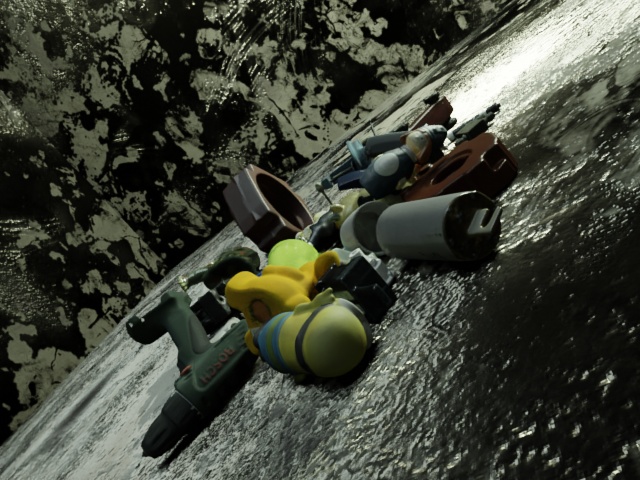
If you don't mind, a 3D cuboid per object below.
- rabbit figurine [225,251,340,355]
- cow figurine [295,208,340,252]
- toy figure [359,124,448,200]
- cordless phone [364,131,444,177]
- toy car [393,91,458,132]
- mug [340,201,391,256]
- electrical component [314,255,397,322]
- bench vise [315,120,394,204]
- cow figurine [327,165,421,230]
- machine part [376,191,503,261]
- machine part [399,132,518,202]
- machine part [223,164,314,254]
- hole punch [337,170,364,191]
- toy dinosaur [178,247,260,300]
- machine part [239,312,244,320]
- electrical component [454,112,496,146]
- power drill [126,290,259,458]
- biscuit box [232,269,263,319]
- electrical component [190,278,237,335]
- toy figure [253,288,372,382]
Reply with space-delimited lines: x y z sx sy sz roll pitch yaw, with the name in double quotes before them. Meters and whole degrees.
"rabbit figurine" -0.028 0.070 0.784 0.162 0.122 0.173 -29 -3 35
"cow figurine" -0.001 -0.001 1.034 0.167 0.068 0.098 -48 9 -32
"toy figure" 0.132 -0.125 0.829 0.154 0.064 0.058 -41 1 7
"cordless phone" 0.188 -0.158 1.026 0.147 0.088 0.184 2 8 43
"toy car" 0.232 -0.250 1.185 0.202 0.089 0.053 -48 13 -32
"mug" 0.081 -0.016 0.839 0.109 0.080 0.107 -26 0 -20
"electrical component" 0.051 0.060 0.651 0.048 0.075 0.119 -47 9 -29
"bench vise" 0.096 -0.190 1.325 0.241 0.128 0.224 -31 14 14
"cow figurine" 0.097 -0.059 0.936 0.127 0.085 0.195 -45 17 -26
"machine part" 0.136 -0.013 0.649 0.079 0.079 0.243 -44 13 -15
"machine part" 0.197 -0.085 0.777 0.179 0.056 0.179 -38 13 10
"machine part" -0.100 -0.054 1.156 0.087 0.202 0.201 -44 -34 17
"hole punch" 0.097 -0.110 1.108 0.116 0.092 0.142 -35 9 9
"toy dinosaur" -0.212 0.076 1.339 0.192 0.131 0.405 -24 12 16
"machine part" -0.182 0.187 1.005 0.139 0.039 0.084 -41 6 4
"electrical component" 0.287 -0.207 1.020 0.094 0.021 0.063 -42 12 -2
"power drill" -0.214 0.182 0.817 0.232 0.085 0.208 -40 47 -18
"biscuit box" -0.140 0.120 1.060 0.203 0.059 0.063 -37 12 16
"electrical component" -0.192 0.126 0.976 0.134 0.058 0.115 -39 -1 12
"toy figure" -0.015 0.121 0.626 0.180 0.082 0.089 -19 37 48
